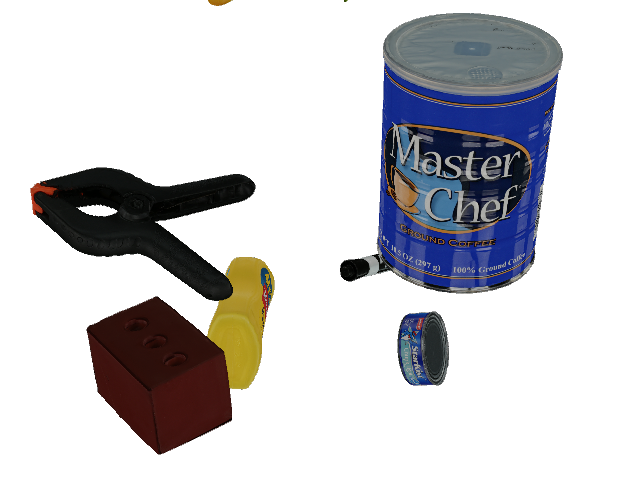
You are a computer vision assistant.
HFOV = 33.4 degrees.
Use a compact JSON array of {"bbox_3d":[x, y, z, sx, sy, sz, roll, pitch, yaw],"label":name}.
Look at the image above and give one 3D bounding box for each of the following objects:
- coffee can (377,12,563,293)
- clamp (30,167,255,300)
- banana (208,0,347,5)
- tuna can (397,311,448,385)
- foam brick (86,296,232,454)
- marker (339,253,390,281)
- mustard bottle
[{"bbox_3d":[0.087,-0.054,0.651,0.103,0.140,0.103,0,34,0],"label":"coffee can"},{"bbox_3d":[-0.133,-0.023,0.824,0.171,0.039,0.120,19,44,2],"label":"clamp"},{"bbox_3d":[-0.046,-0.261,1.030,0.197,0.070,0.037,-17,-29,-45],"label":"banana"},{"bbox_3d":[0.119,0.126,1.240,0.034,0.086,0.086,-5,-2,25],"label":"tuna can"},{"bbox_3d":[-0.097,0.080,0.640,0.052,0.051,0.078,-24,38,-32],"label":"foam brick"},{"bbox_3d":[0.055,0.020,0.956,0.020,0.020,0.120,0,6,35],"label":"marker"},{"bbox_3d":[-0.084,0.073,1.176,0.058,0.096,0.191,2,28,3],"label":"mustard bottle"}]
